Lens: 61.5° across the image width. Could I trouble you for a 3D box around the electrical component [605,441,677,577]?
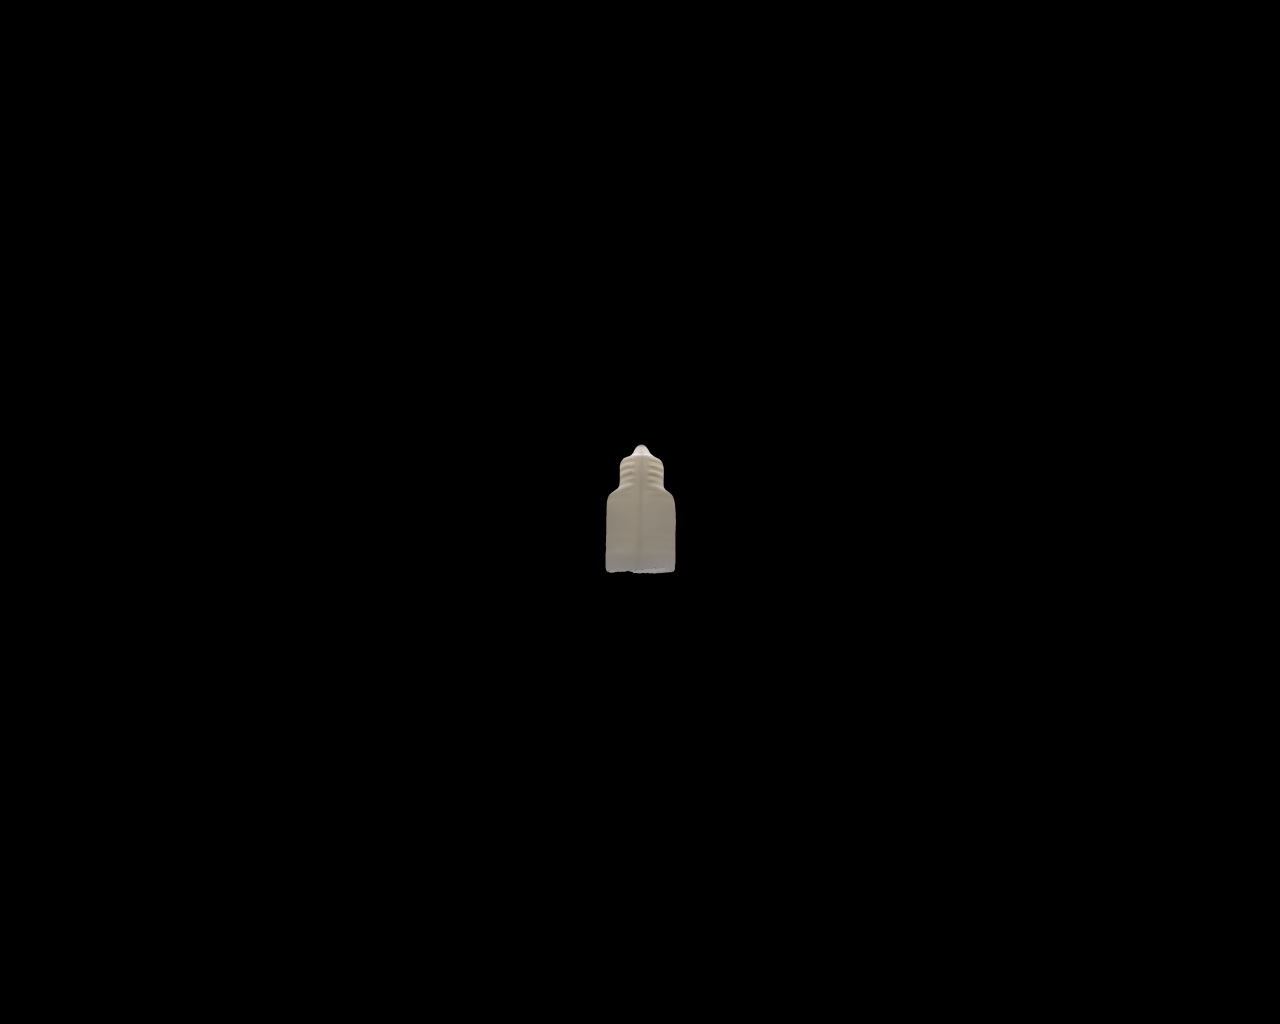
[{"bbox_3d":[0.001,-0.003,0.650,0.043,0.081,0.043,0,-7,0],"label":"electrical component"}]
